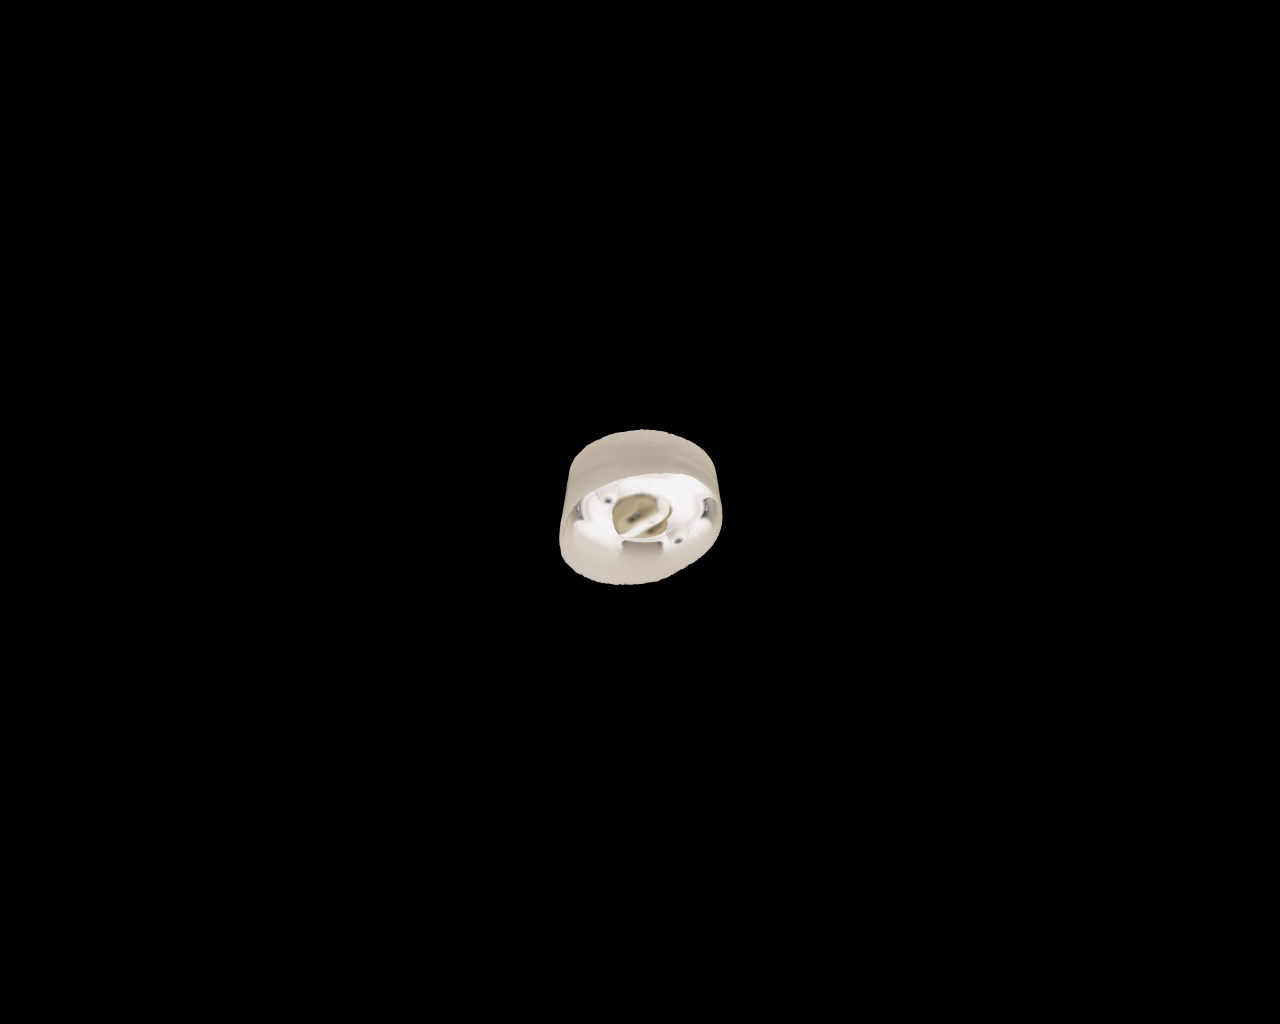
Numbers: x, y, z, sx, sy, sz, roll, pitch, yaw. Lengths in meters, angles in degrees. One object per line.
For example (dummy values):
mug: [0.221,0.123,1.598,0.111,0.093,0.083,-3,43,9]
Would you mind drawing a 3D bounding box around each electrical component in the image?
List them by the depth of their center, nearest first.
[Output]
electrical component: [0.001,-0.003,0.650,0.099,0.064,0.099,0,-35,0]
